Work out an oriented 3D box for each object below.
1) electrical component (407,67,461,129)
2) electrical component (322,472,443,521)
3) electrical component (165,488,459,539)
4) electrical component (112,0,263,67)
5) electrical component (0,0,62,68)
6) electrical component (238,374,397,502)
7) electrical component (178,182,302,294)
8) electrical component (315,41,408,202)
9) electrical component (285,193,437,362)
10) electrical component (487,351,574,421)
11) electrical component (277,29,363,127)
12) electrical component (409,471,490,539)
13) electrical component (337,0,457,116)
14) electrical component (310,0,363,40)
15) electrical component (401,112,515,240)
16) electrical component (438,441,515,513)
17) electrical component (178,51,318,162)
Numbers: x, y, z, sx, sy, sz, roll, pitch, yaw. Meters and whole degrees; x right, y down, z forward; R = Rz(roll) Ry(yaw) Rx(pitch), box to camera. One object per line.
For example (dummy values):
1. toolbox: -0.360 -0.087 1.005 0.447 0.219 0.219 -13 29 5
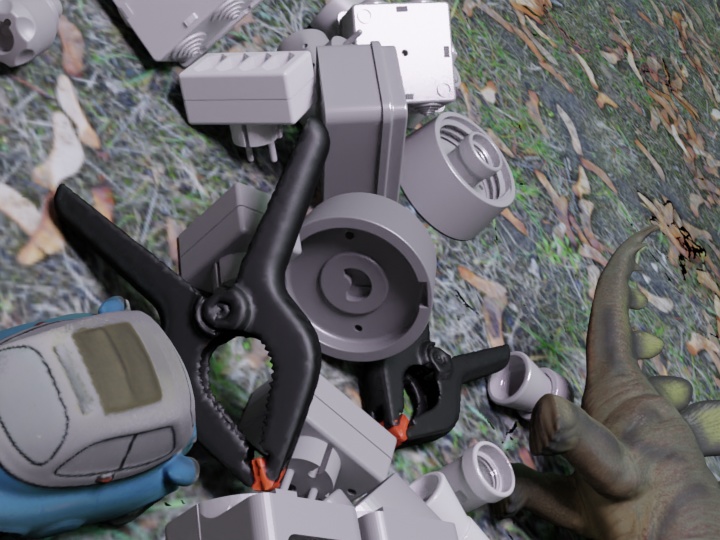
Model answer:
1. electrical component: 0.058 -0.162 0.963 0.044 0.065 0.044 31 42 -31
2. electrical component: -0.008 0.153 0.573 0.060 0.108 0.108 51 34 8
3. electrical component: -0.055 0.153 0.444 0.105 0.186 0.060 19 46 -39
4. electrical component: -0.128 -0.204 0.756 0.099 0.100 0.048 55 22 3
5. electrical component: -0.208 -0.154 0.666 0.043 0.043 0.062 45 33 -11
6. electrical component: -0.029 0.111 0.634 0.083 0.047 0.075 42 36 -16
7. electrical component: -0.073 -0.001 0.666 0.047 0.066 0.076 21 46 -38
8. electrical component: -0.001 -0.104 0.792 0.057 0.113 0.078 -4 54 -6
9. electrical component: 0.000 0.000 0.719 0.108 0.108 0.060 44 29 -12
10. electrical component: 0.134 0.094 0.842 0.055 0.045 0.045 30 40 -30
11. electrical component: -0.022 -0.158 0.853 0.043 0.079 0.077 6 56 -50
12. electrical component: 0.056 0.168 0.690 0.065 0.044 0.044 50 34 -12
13. electrical component: 0.032 -0.177 0.898 0.100 0.048 0.099 -5 91 -13
14. electrical component: -0.011 -0.218 0.943 0.047 0.055 0.055 41 36 -10
15. electrical component: 0.089 -0.087 0.936 0.108 0.060 0.108 30 41 -30
16. electrical component: 0.075 0.143 0.728 0.040 0.046 0.040 30 40 -29
17. electrical component: -0.076 -0.111 0.763 0.047 0.083 0.075 -57 144 -54
